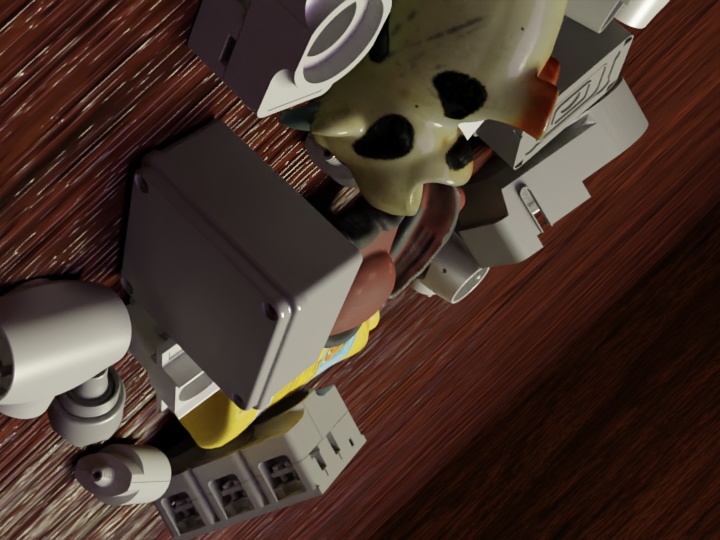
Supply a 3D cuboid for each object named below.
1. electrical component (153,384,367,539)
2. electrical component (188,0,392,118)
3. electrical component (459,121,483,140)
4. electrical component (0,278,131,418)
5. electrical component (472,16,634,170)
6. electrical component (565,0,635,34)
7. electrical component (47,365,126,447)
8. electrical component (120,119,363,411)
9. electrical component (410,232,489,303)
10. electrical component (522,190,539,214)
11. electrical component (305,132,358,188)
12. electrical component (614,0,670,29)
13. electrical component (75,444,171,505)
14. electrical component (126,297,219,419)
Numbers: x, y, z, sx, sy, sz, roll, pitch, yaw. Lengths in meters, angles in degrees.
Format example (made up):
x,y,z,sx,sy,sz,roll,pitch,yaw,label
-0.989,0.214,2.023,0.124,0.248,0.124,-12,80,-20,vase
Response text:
x,y,z,sx,sy,sz,roll,pitch,yaw,label
-0.085,0.149,0.850,0.150,0.061,0.089,-24,-173,28,electrical component
-0.025,-0.113,0.450,0.050,0.055,0.089,-30,159,-44,electrical component
0.058,-0.125,0.638,0.099,0.048,0.100,-50,163,19,electrical component
-0.164,0.047,0.536,0.079,0.044,0.077,-53,162,28,electrical component
0.132,-0.138,0.773,0.113,0.057,0.078,-40,164,-13,electrical component
0.162,-0.207,0.704,0.099,0.064,0.099,-53,174,-8,electrical component
-0.157,0.071,0.619,0.043,0.043,0.062,-33,159,-35,electrical component
-0.064,0.000,0.547,0.056,0.109,0.108,-37,163,-34,electrical component
0.061,-0.005,0.897,0.043,0.077,0.079,-35,162,-29,electrical component
0.139,-0.075,0.948,0.040,0.046,0.040,-15,133,-17,electrical component
0.001,-0.071,0.643,0.043,0.043,0.081,-51,163,24,electrical component
0.224,-0.226,0.798,0.079,0.044,0.077,-25,156,-49,electrical component
-0.172,0.147,0.774,0.043,0.043,0.081,-45,164,2,electrical component
-0.109,0.044,0.630,0.042,0.064,0.081,-37,163,-27,electrical component
